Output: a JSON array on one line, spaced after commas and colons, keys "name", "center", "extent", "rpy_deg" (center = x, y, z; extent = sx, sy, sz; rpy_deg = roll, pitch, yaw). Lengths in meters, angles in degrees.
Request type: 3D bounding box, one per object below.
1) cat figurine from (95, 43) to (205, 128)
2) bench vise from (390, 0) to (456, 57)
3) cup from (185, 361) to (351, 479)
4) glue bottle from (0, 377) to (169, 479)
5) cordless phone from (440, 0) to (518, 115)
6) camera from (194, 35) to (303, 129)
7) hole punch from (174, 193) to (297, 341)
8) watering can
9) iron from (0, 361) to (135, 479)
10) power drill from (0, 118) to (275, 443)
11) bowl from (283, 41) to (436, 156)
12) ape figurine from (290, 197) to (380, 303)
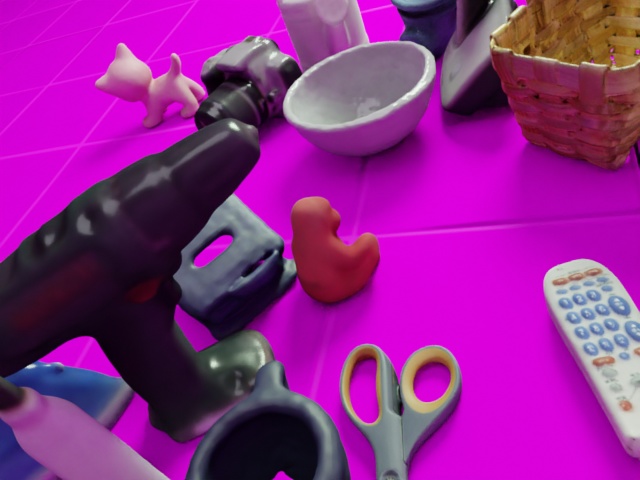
[{"name": "cat figurine", "center": [-0.249, -0.229, 0.828], "extent": [0.127, 0.118, 0.067], "rpy_deg": [-14, 42, 13]}, {"name": "bench vise", "center": [0.149, -0.357, 0.688], "extent": [0.121, 0.220, 0.208], "rpy_deg": [11, 52, 34]}, {"name": "cup", "center": [-0.019, 0.141, 0.342], "extent": [0.091, 0.095, 0.117], "rpy_deg": [-15, 42, 11]}, {"name": "glue bottle", "center": [-0.155, 0.130, 0.361], "extent": [0.077, 0.173, 0.037], "rpy_deg": [11, 52, 35]}, {"name": "cordless phone", "center": [0.156, -0.237, 0.586], "extent": [0.094, 0.185, 0.147], "rpy_deg": [-9, 43, 18]}, {"name": "camera", "center": [-0.108, -0.188, 0.728], "extent": [0.142, 0.101, 0.137], "rpy_deg": [18, 57, 39]}, {"name": "hole punch", "center": [-0.089, 0.016, 0.512], "extent": [0.109, 0.091, 0.100], "rpy_deg": [-42, 44, -19]}, {"name": "watering can", "center": [-0.001, -0.307, 0.729], "extent": [0.101, 0.194, 0.172], "rpy_deg": [-40, 43, -16]}, {"name": "iron", "center": [-0.288, 0.149, 0.431], "extent": [0.258, 0.142, 0.118], "rpy_deg": [-33, 41, -10]}, {"name": "power drill", "center": [-0.111, 0.046, 0.401], "extent": [0.229, 0.209, 0.075], "rpy_deg": [-28, 41, -4]}, {"name": "bowl", "center": [0.049, -0.142, 0.623], "extent": [0.167, 0.075, 0.167], "rpy_deg": [-14, 42, 13]}, {"name": "ape figurine", "center": [0.004, 0.002, 0.480], "extent": [0.077, 0.092, 0.076], "rpy_deg": [24, 60, 41]}]
